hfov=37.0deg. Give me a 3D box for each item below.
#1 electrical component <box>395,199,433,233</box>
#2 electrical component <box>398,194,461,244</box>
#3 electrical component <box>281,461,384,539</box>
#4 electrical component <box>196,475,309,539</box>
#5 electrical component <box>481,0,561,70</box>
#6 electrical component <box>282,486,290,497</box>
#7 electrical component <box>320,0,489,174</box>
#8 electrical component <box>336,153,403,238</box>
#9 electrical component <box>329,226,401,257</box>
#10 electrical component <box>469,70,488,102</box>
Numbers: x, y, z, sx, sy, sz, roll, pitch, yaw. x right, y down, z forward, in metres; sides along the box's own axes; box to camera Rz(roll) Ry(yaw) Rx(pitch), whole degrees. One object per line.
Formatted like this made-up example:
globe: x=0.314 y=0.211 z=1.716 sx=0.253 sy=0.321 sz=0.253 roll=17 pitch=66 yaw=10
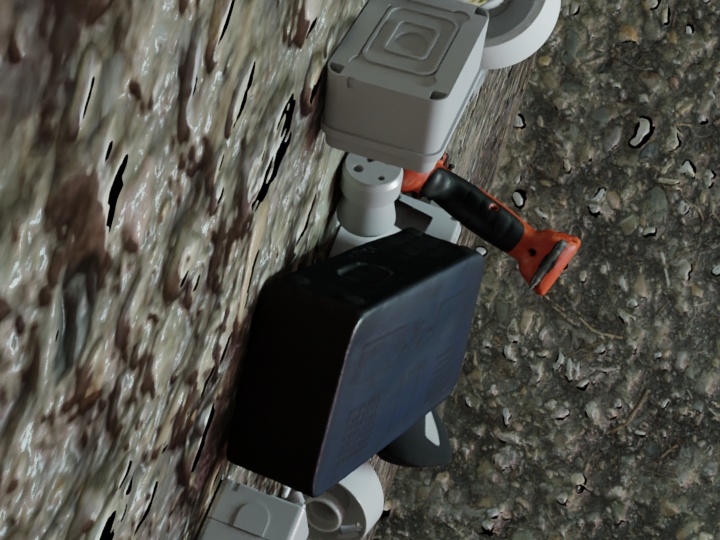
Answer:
electrical component: x=0.031 y=-0.035 z=0.956 sx=0.055 sy=0.047 sz=0.055 roll=-58 pitch=176 yaw=-6
electrical component: x=0.043 y=-0.010 z=1.019 sx=0.057 sy=0.078 sz=0.113 roll=104 pitch=9 yaw=-51
electrical component: x=-0.026 y=0.216 z=1.038 sx=0.064 sy=0.099 sz=0.099 roll=-49 pitch=158 yaw=-53
electrical component: x=-0.076 y=0.195 z=0.763 sx=0.096 sy=0.062 sz=0.061 roll=92 pitch=19 yaw=-65
electrical component: x=0.097 y=-0.213 z=0.821 sx=0.060 sy=0.108 sz=0.108 roll=13 pitch=97 yaw=-76
electrical component: x=-0.049 y=0.153 z=0.897 sx=0.065 sy=0.047 sz=0.076 roll=98 pitch=14 yaw=-54
electrical component: x=0.029 y=-0.120 z=0.672 sx=0.057 sy=0.078 sz=0.113 roll=97 pitch=15 yaw=-46
electrical component: x=0.007 y=-0.058 z=0.787 sx=0.055 sy=0.045 sz=0.045 roll=99 pitch=13 yaw=-51
electrical component: x=0.000 y=0.000 z=0.894 sx=0.099 sy=0.064 sz=0.099 roll=-63 pitch=-176 yaw=8
electrical component: x=0.092 y=-0.215 z=0.947 sx=0.078 sy=0.057 sz=0.113 roll=-58 pitch=166 yaw=-59
